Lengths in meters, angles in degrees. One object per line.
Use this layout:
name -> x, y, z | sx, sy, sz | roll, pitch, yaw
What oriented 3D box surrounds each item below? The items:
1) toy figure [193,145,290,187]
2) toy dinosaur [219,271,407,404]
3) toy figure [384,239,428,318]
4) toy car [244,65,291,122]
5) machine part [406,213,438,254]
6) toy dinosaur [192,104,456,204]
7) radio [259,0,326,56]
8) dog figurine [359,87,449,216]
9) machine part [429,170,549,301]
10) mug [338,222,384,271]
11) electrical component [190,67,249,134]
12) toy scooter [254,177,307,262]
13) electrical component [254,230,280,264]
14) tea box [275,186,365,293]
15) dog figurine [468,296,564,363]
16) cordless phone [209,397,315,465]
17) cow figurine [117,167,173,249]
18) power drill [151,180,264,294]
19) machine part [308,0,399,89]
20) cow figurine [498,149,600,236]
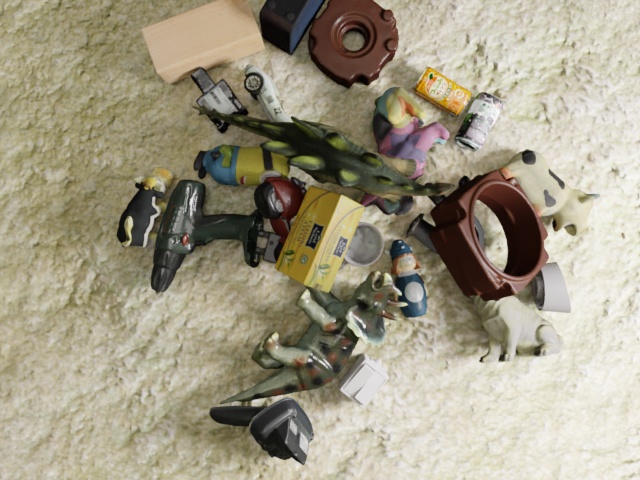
toy figure -> -0.149, -0.146, 1.045 | 0.180, 0.082, 0.089 | 8, 93, 3
toy dinosaur -> -0.002, 0.207, 1.036 | 0.192, 0.131, 0.404 | 38, 98, 1
toy figure -> 0.173, 0.073, 1.056 | 0.064, 0.058, 0.154 | -12, 89, -37
toy car -> -0.086, -0.251, 1.044 | 0.056, 0.073, 0.201 | -30, 91, 5
machine part -> 0.239, 0.001, 1.050 | 0.139, 0.039, 0.084 | 29, 58, 6
toy dinosaur -> 0.002, -0.153, 0.922 | 0.472, 0.198, 0.105 | 19, 95, 22
radio -> -0.027, -0.477, 1.009 | 0.073, 0.131, 0.229 | 30, 92, -1
dog figurine -> 0.133, -0.155, 1.028 | 0.191, 0.108, 0.219 | 43, 94, -1
machine part -> 0.308, -0.009, 0.964 | 0.201, 0.087, 0.201 | -34, 93, -33
mug -> 0.069, 0.016, 1.030 | 0.081, 0.107, 0.109 | 39, 94, 0
electrical component -> -0.206, -0.278, 1.059 | 0.075, 0.048, 0.119 | -41, 90, 1
toy scooter -> -0.043, -0.047, 1.028 | 0.135, 0.075, 0.183 | -27, 114, -25
electrical component -> -0.087, 0.015, 1.075 | 0.094, 0.021, 0.063 | 17, 91, 1
tea box -> -0.002, -0.003, 0.966 | 0.068, 0.098, 0.169 | 24, 87, -40
dog figurine -> 0.372, 0.132, 1.035 | 0.172, 0.121, 0.190 | -1, 76, -22
cordless phone -> -0.117, 0.369, 1.048 | 0.184, 0.146, 0.089 | -4, 47, 21
cow figurine -> -0.343, -0.066, 1.042 | 0.068, 0.098, 0.167 | 18, 92, 7
power drill -> -0.218, 0.004, 1.047 | 0.207, 0.086, 0.232 | 8, 87, 15
machine part -> 0.065, -0.390, 1.048 | 0.179, 0.056, 0.179 | 0, 91, 3
cow figurine -> 0.441, -0.090, 1.035 | 0.127, 0.085, 0.195 | -38, 86, 3
